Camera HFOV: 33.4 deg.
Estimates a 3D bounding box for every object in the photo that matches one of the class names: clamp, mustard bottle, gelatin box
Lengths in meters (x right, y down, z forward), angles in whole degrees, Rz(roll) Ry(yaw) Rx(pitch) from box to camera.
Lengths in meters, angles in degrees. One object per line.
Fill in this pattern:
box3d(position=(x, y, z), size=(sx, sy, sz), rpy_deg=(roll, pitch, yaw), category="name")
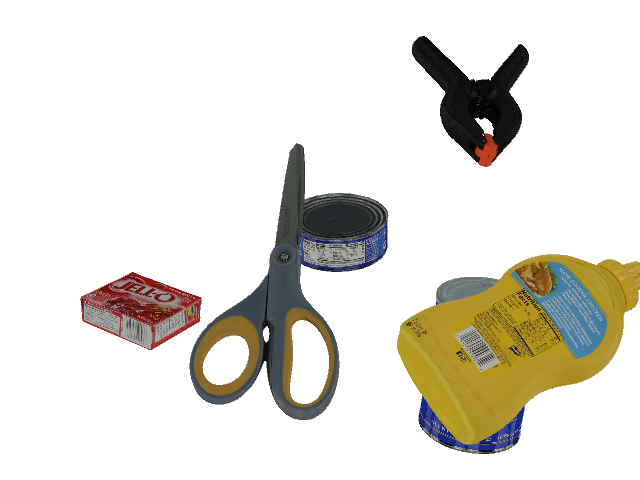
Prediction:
box3d(position=(0.145, -0.144, 1.050), size=(0.120, 0.171, 0.039), rpy_deg=(6, -44, 5), category="clamp")
box3d(position=(0.157, 0.062, 0.767), size=(0.191, 0.096, 0.058), rpy_deg=(-26, -29, -17), category="mustard bottle")
box3d(position=(-0.169, 0.064, 1.008), size=(0.089, 0.030, 0.073), rpy_deg=(19, 27, 28), category="gelatin box")

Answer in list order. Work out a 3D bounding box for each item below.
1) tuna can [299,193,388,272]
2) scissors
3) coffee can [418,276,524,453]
box3d(position=(0.015, -0.007, 0.913), size=(0.086, 0.034, 0.086), rpy_deg=(-2, 28, 1), category="tuna can")
box3d(position=(-0.040, 0.023, 0.657), size=(0.096, 0.202, 0.016), rpy_deg=(-12, -37, -3), category="scissors")
box3d(position=(0.154, 0.119, 1.034), size=(0.103, 0.140, 0.103), rpy_deg=(5, 22, -2), category="coffee can")
